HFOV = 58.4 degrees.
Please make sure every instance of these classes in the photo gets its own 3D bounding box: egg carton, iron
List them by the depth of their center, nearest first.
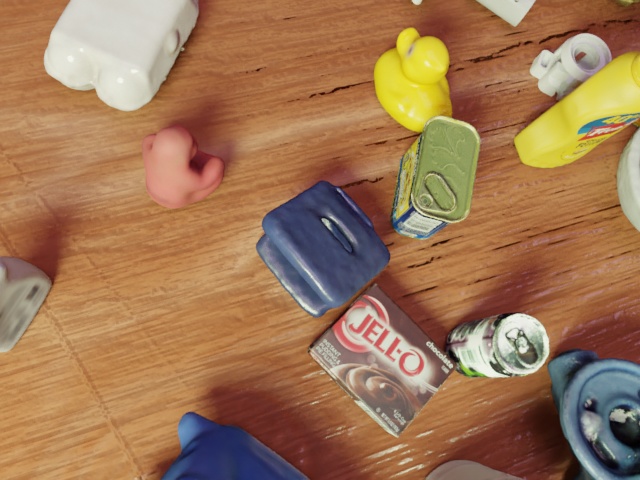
[{"bbox_3d":[-0.026,0.245,0.436,0.258,0.141,0.119,35,73,-1],"label":"iron"},{"bbox_3d":[-0.186,-0.200,0.551,0.107,0.069,0.150,22,73,-5],"label":"egg carton"}]

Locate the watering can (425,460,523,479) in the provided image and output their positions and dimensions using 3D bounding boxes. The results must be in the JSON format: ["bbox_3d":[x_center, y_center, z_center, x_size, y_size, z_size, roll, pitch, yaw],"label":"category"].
[{"bbox_3d":[0.143,0.239,0.443,0.173,0.194,0.101,-20,81,-15],"label":"watering can"}]

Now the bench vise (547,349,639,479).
[{"bbox_3d":[0.283,0.189,0.468,0.122,0.219,0.207,-21,81,-15],"label":"bench vise"}]

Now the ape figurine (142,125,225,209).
[{"bbox_3d":[-0.129,-0.073,0.519,0.078,0.092,0.076,40,73,1],"label":"ape figurine"}]

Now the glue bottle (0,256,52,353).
[{"bbox_3d":[-0.253,0.041,0.425,0.037,0.173,0.078,28,73,-3],"label":"glue bottle"}]

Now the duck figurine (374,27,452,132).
[{"bbox_3d":[0.106,-0.169,0.591,0.077,0.086,0.104,-29,83,-16],"label":"duck figurine"}]

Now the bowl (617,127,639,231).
[{"bbox_3d":[0.388,-0.055,0.624,0.167,0.074,0.167,3,76,-10],"label":"bowl"}]

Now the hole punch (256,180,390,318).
[{"bbox_3d":[0.005,0.002,0.528,0.101,0.091,0.108,-40,86,-17],"label":"hole punch"}]
